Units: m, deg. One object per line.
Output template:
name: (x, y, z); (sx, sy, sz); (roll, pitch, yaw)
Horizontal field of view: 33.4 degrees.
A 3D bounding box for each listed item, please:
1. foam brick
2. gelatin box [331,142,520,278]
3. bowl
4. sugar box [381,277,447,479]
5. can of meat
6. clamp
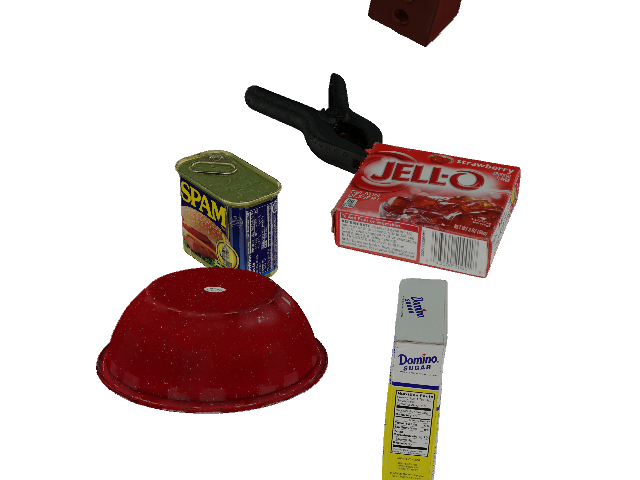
foam brick: (0.073, -0.189, 0.759); (0.053, 0.051, 0.078); (31, -34, 14)
gelatin box: (0.060, -0.020, 0.595); (0.089, 0.030, 0.073); (12, 39, 18)
bowl: (-0.074, 0.059, 0.738); (0.162, 0.055, 0.162); (1, 18, -1)
sugar box: (0.077, 0.128, 0.880); (0.048, 0.176, 0.093); (3, 30, 6)
can of meat: (-0.080, -0.020, 0.926); (0.057, 0.084, 0.102); (-22, 37, -34)
clamp: (0.000, -0.119, 1.091); (0.120, 0.039, 0.172); (-12, 41, -21)
